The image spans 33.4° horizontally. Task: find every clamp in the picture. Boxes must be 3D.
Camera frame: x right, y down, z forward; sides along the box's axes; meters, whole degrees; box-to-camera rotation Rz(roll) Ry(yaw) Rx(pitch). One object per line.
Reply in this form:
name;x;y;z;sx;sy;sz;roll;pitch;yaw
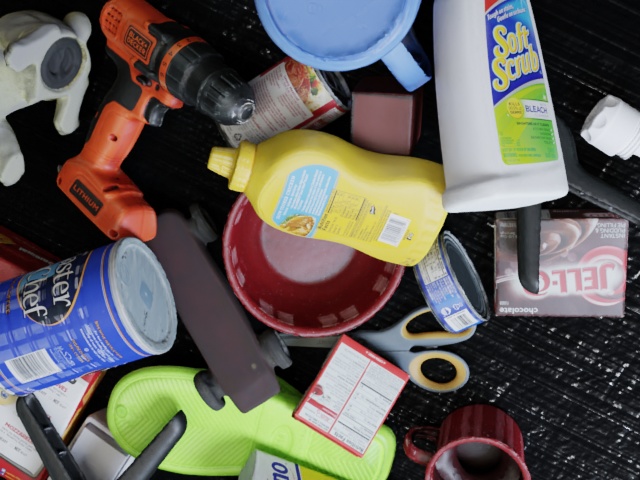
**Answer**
clamp;-0.197;0.242;0.980;0.165;0.036;0.210;-2;93;13
clamp;0.195;-0.053;0.883;0.120;0.039;0.171;-21;84;-3

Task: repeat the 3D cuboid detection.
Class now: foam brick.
foam brick;0.056;-0.105;0.893;0.053;0.078;0.051;5;110;11

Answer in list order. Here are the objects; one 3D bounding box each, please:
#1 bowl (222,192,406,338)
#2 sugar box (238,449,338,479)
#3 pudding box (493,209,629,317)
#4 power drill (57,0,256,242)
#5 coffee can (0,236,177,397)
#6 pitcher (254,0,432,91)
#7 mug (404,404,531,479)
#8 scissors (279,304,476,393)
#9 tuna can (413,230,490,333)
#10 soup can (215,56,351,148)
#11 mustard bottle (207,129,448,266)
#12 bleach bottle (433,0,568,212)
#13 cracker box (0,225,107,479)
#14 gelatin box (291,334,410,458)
bowl;-0.006;0.001;0.937;0.162;0.055;0.162;-1;101;-7
sugar box;0.009;0.260;0.960;0.176;0.093;0.048;24;122;-13
pudding box;0.207;0.020;0.924;0.113;0.039;0.090;0;107;10
power drill;-0.145;-0.094;0.911;0.185;0.057;0.188;41;115;32
coffee can;-0.208;0.066;0.912;0.140;0.102;0.103;-18;104;15
pitcher;0.024;-0.186;0.784;0.149;0.242;0.145;11;109;0
mug;0.133;0.199;0.975;0.117;0.081;0.093;15;110;5
scissors;0.052;0.110;0.997;0.202;0.016;0.096;-15;105;15
tuna can;0.113;0.037;0.924;0.034;0.086;0.086;-27;101;18
soup can;-0.031;-0.115;0.911;0.102;0.068;0.068;-30;100;19
mustard bottle;0.004;-0.041;0.862;0.191;0.058;0.096;15;136;-9
bleach bottle;0.127;-0.151;0.833;0.068;0.102;0.251;-16;81;52
cracker box;-0.296;0.115;1.035;0.164;0.072;0.214;29;110;-1
gelatin box;0.028;0.141;0.967;0.073;0.030;0.089;32;81;-2
